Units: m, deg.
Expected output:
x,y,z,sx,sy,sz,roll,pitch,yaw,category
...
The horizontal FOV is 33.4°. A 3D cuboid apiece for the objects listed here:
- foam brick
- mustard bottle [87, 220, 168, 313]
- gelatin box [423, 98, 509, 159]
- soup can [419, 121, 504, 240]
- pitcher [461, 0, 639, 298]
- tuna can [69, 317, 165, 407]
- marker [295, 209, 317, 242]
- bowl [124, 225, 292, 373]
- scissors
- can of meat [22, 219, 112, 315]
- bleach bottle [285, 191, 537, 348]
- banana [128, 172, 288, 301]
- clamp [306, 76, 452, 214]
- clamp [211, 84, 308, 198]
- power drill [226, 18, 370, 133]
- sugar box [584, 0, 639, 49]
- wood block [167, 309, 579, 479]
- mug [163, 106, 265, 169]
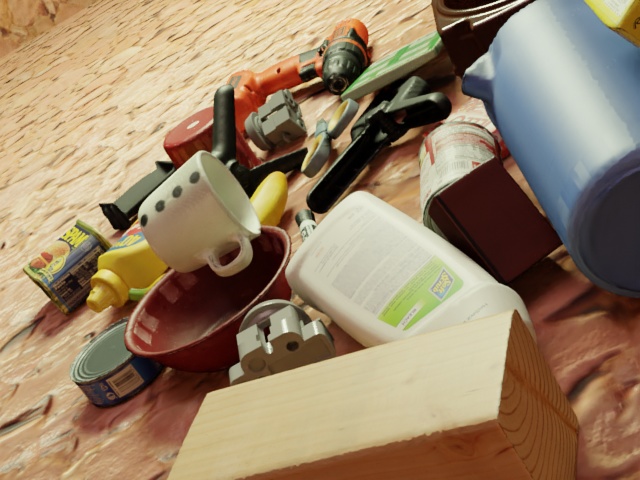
x,y,z,sx,sy,sz,roll,pitch,yaw,category
0.118,-0.009,0.734,0.051,0.078,0.053,-37,-7,-6,foam brick
-0.172,0.004,1.090,0.096,0.058,0.191,-13,31,48,mustard bottle
0.144,-0.098,0.940,0.073,0.030,0.089,-38,24,-10,gelatin box
0.112,-0.041,0.829,0.069,0.068,0.102,-24,26,17,soup can
0.204,-0.068,0.719,0.149,0.145,0.243,-38,26,18,pitcher
-0.175,0.106,0.934,0.086,0.033,0.086,-26,25,13,tuna can
-0.006,0.001,0.948,0.020,0.020,0.121,-30,25,5,marker
-0.081,0.059,0.885,0.162,0.055,0.162,-26,25,13,bowl
0.014,-0.124,1.108,0.096,0.016,0.201,-52,11,25,scissors
-0.269,0.029,1.163,0.084,0.057,0.102,-42,25,-14,can of meat
0.065,0.049,0.722,0.102,0.068,0.251,-50,30,2,bleach bottle
-0.090,0.002,1.007,0.197,0.037,0.070,-39,51,-23,banana
0.072,-0.116,1.029,0.165,0.036,0.209,-34,15,30,clamp
-0.080,-0.064,1.090,0.039,0.120,0.171,-28,38,61,clamp
-0.028,-0.194,1.294,0.188,0.057,0.184,-21,23,18,power drill
0.253,-0.117,0.676,0.048,0.176,0.093,-56,16,23,sugar box
0.028,0.122,0.597,0.206,0.090,0.090,-19,27,27,wood block
-0.115,-0.094,1.178,0.093,0.081,0.117,-42,26,-20,mug
